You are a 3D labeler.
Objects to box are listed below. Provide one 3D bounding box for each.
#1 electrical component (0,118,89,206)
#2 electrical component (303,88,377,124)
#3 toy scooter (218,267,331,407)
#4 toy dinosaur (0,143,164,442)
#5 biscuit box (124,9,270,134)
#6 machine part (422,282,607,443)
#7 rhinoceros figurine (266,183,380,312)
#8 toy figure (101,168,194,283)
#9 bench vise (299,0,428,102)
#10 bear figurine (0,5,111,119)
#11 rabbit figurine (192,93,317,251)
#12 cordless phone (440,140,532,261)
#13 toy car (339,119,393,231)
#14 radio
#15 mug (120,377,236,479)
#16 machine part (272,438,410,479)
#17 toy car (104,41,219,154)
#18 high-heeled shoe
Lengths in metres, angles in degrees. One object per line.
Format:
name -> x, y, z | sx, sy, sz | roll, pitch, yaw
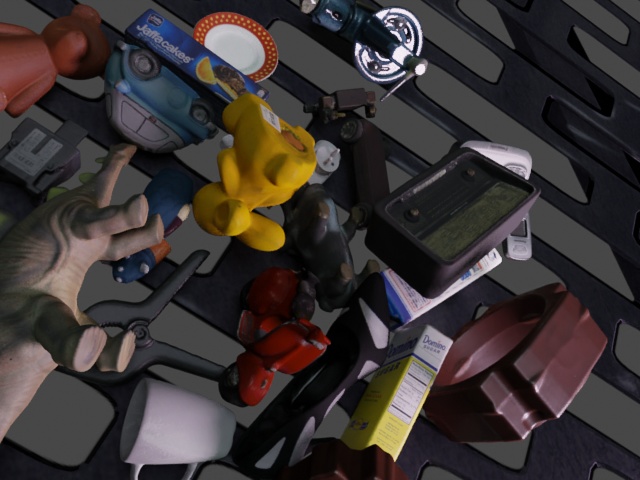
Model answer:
electrical component -> -0.324, -0.104, 0.640 | 0.075, 0.048, 0.119 | 37, 61, -5
electrical component -> 0.036, -0.200, 0.812 | 0.102, 0.078, 0.045 | -14, 94, -33
toy scooter -> -0.040, 0.094, 0.602 | 0.075, 0.135, 0.184 | 41, 40, -27
toy dinosaur -> -0.287, 0.079, 0.524 | 0.199, 0.105, 0.471 | 6, 58, 8
biscuit box -> -0.172, -0.227, 0.745 | 0.202, 0.063, 0.059 | 34, 58, -6
machine part -> 0.231, 0.154, 0.666 | 0.201, 0.201, 0.087 | -37, 88, -31
rhinoceros figurine -> -0.001, -0.002, 0.693 | 0.073, 0.112, 0.190 | -6, 64, -43
toy figure -> -0.200, -0.013, 0.645 | 0.057, 0.064, 0.154 | 45, 56, -44
bench vise -> 0.082, -0.312, 0.818 | 0.223, 0.129, 0.241 | 29, 20, -37
bear figurine -> -0.336, -0.219, 0.643 | 0.196, 0.132, 0.120 | -24, 107, -25
rabbit figurine -> -0.085, -0.059, 0.652 | 0.121, 0.173, 0.162 | 29, 33, -45
cordless phone -> 0.263, -0.058, 0.841 | 0.146, 0.089, 0.184 | 6, 71, -20
toy car -> 0.072, -0.084, 0.783 | 0.089, 0.053, 0.202 | 18, 60, -48
radio -> 0.174, -0.033, 0.713 | 0.131, 0.073, 0.229 | 40, 51, 24
mug -> -0.146, 0.207, 0.562 | 0.107, 0.081, 0.109 | 17, 63, -25
machine part -> 0.027, 0.294, 0.549 | 0.179, 0.179, 0.056 | 37, 16, -4
toy car -> -0.215, -0.165, 0.688 | 0.161, 0.109, 0.103 | 40, 82, -18
high-heeled shoe -> -0.010, 0.146, 0.606 | 0.145, 0.086, 0.248 | 13, 92, -38
